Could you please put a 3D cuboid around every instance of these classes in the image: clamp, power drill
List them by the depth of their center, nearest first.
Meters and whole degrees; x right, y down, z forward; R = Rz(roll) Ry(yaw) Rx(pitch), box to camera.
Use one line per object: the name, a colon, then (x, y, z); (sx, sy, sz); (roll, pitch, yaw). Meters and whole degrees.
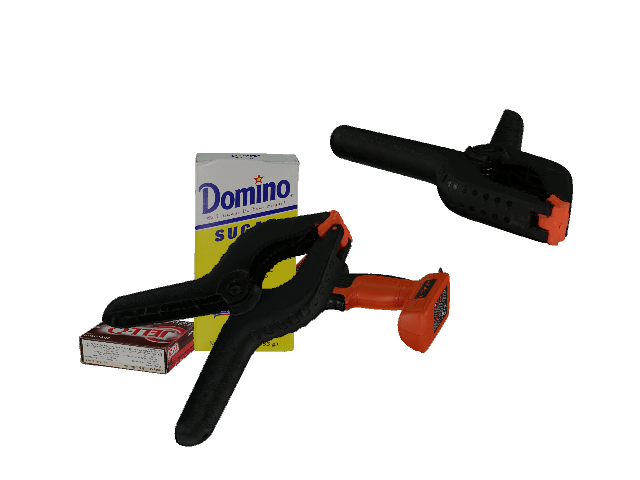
clamp: (-0.049, 0.049, 0.676); (0.171, 0.120, 0.039); (-31, -27, 4)
clamp: (0.106, -0.050, 0.767); (0.164, 0.036, 0.210); (-6, 26, -13)
power drill: (0.033, 0.068, 1.138); (0.188, 0.057, 0.184); (10, 29, 22)

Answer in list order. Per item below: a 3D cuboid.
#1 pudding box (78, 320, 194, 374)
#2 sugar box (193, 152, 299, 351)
pudding box: (-0.214, 0.121, 1.258); (0.114, 0.039, 0.090); (3, 14, 16)
sugar box: (-0.068, 0.011, 0.962); (0.093, 0.176, 0.048); (0, 14, -6)
